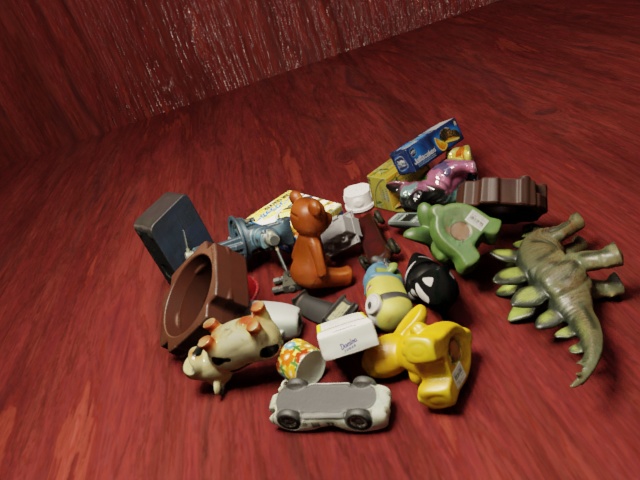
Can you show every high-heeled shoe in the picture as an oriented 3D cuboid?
[{"bbox_3d":[0.196,0.053,0.997,0.086,0.145,0.249,-17,32,0],"label":"high-heeled shoe"}]

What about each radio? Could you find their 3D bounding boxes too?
[{"bbox_3d":[-0.325,0.015,1.258,0.073,0.229,0.131,8,44,38],"label":"radio"}]

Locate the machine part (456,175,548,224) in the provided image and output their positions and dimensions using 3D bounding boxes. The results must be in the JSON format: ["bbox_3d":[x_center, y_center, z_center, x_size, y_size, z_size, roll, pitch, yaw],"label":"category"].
[{"bbox_3d":[0.348,-0.074,1.041,0.180,0.179,0.056,-1,77,27],"label":"machine part"}]

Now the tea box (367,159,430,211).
[{"bbox_3d":[0.207,-0.159,1.380,0.169,0.098,0.068,-39,36,-29],"label":"tea box"}]

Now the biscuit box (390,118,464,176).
[{"bbox_3d":[0.260,-0.225,1.296,0.203,0.062,0.059,-35,14,-30],"label":"biscuit box"}]

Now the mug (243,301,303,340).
[{"bbox_3d":[-0.091,0.163,1.037,0.107,0.080,0.110,-4,27,9],"label":"mug"}]

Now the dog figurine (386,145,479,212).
[{"bbox_3d":[0.275,-0.139,1.306,0.219,0.108,0.192,-13,32,14],"label":"dog figurine"}]

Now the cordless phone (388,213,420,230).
[{"bbox_3d":[0.256,-0.052,1.200,0.184,0.088,0.146,10,40,45],"label":"cordless phone"}]

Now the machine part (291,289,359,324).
[{"bbox_3d":[0.006,0.137,1.070,0.139,0.039,0.084,11,49,37],"label":"machine part"}]

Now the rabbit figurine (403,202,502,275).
[{"bbox_3d":[0.243,0.004,1.036,0.159,0.170,0.121,28,74,11],"label":"rabbit figurine"}]

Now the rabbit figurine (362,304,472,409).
[{"bbox_3d":[0.147,0.175,0.865,0.173,0.121,0.162,-18,22,39],"label":"rabbit figurine"}]

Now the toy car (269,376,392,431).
[{"bbox_3d":[0.014,0.260,0.849,0.202,0.056,0.073,-7,38,21],"label":"toy car"}]

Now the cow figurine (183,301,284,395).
[{"bbox_3d":[-0.155,0.197,0.946,0.195,0.127,0.085,-23,29,16],"label":"cow figurine"}]

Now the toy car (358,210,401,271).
[{"bbox_3d":[0.120,0.001,1.211,0.089,0.053,0.202,-36,27,11],"label":"toy car"}]

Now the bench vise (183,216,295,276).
[{"bbox_3d":[-0.187,0.010,1.233,0.241,0.128,0.224,-16,23,-20],"label":"bench vise"}]

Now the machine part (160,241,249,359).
[{"bbox_3d":[-0.229,0.121,1.067,0.201,0.087,0.202,-42,38,27],"label":"machine part"}]

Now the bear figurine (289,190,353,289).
[{"bbox_3d":[-0.005,-0.003,1.115,0.132,0.195,0.120,-6,17,-36],"label":"bear figurine"}]

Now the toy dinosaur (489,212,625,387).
[{"bbox_3d":[0.401,0.072,0.907,0.199,0.105,0.472,-20,21,11],"label":"toy dinosaur"}]

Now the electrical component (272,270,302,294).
[{"bbox_3d":[-0.060,0.091,1.191,0.094,0.021,0.063,-14,31,7],"label":"electrical component"}]

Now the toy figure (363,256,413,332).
[{"bbox_3d":[0.128,0.098,1.025,0.089,0.082,0.180,-13,28,12],"label":"toy figure"}]
